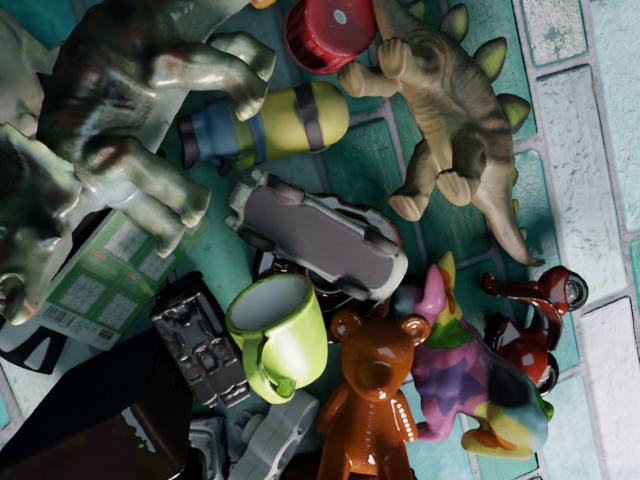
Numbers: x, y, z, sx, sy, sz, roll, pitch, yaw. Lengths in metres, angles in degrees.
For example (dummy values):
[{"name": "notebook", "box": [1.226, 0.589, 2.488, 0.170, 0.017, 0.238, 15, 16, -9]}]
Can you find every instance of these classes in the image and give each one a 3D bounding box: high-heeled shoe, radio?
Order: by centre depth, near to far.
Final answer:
[{"name": "radio", "box": [-0.192, 0.158, 0.493, 0.131, 0.230, 0.073, -27, 99, -7]}, {"name": "high-heeled shoe", "box": [-0.232, 0.025, 0.543, 0.249, 0.086, 0.145, -33, 108, -4]}]

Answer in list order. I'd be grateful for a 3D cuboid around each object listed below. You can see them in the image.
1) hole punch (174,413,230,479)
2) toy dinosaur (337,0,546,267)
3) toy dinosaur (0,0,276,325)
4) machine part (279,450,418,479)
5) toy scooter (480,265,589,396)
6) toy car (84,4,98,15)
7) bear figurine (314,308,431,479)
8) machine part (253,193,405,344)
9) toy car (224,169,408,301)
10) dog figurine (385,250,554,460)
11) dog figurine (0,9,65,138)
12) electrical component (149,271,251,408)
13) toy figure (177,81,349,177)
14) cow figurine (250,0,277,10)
[{"name": "hole punch", "box": [-0.160, 0.256, 0.598, 0.116, 0.092, 0.142, 1, 101, 15]}, {"name": "toy dinosaur", "box": [0.158, -0.113, 0.590, 0.198, 0.105, 0.470, -46, 123, -30]}, {"name": "toy dinosaur", "box": [-0.156, -0.122, 0.448, 0.192, 0.131, 0.404, 28, 79, -20]}, {"name": "machine part", "box": [0.030, 0.365, 0.655, 0.201, 0.087, 0.200, -5, 99, -13]}, {"name": "toy scooter", "box": [0.252, 0.108, 0.688, 0.135, 0.075, 0.183, 21, 93, -11]}, {"name": "toy car", "box": [-0.157, -0.243, 0.522, 0.202, 0.089, 0.053, -42, 107, -5]}, {"name": "bear figurine", "box": [0.058, 0.179, 0.577, 0.120, 0.132, 0.195, 7, 118, -1]}, {"name": "machine part", "box": [0.007, 0.031, 0.620, 0.179, 0.056, 0.179, -2, 99, -14]}, {"name": "toy car", "box": [-0.001, -0.002, 0.557, 0.201, 0.056, 0.073, 28, 97, -15]}, {"name": "dog figurine", "box": [0.168, 0.125, 0.626, 0.192, 0.108, 0.219, 1, 102, 30]}, {"name": "dog figurine", "box": [-0.326, -0.159, 0.498, 0.191, 0.121, 0.172, 38, 122, 15]}, {"name": "electrical component", "box": [-0.120, 0.107, 0.564, 0.058, 0.115, 0.134, -28, 104, -6]}, {"name": "toy figure", "box": [-0.057, -0.117, 0.565, 0.180, 0.089, 0.082, -12, 108, -16]}, {"name": "cow figurine", "box": [-0.028, -0.321, 0.557, 0.167, 0.068, 0.098, -43, 100, -10]}]
